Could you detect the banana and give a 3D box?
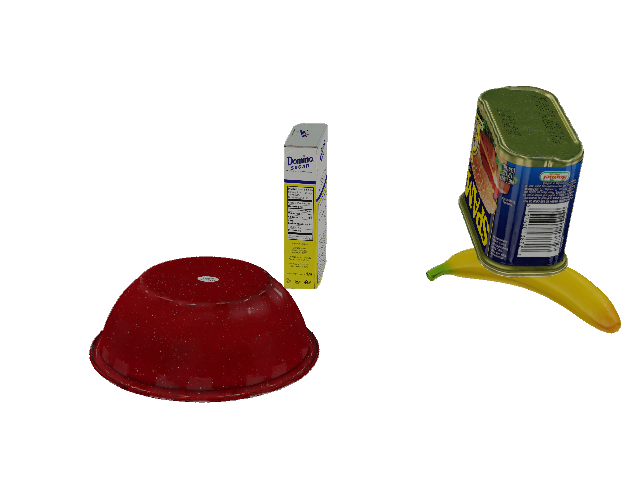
[{"bbox_3d":[0.208,0.042,1.061,0.198,0.069,0.037,15,-34,27],"label":"banana"}]

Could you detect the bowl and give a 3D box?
[{"bbox_3d":[-0.080,0.052,0.745,0.162,0.055,0.162,2,19,-1],"label":"bowl"}]

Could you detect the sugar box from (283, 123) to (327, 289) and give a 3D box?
[{"bbox_3d":[-0.018,-0.040,1.242,0.048,0.176,0.093,1,22,7],"label":"sugar box"}]

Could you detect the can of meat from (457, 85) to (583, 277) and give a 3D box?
[{"bbox_3d":[0.126,-0.040,0.677,0.057,0.084,0.102,0,34,-5],"label":"can of meat"}]
